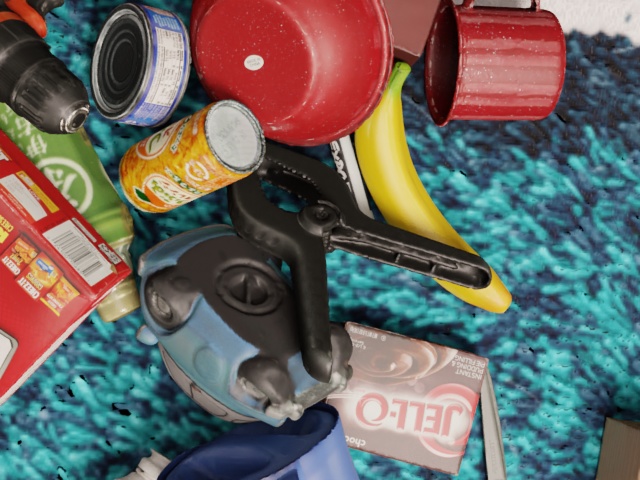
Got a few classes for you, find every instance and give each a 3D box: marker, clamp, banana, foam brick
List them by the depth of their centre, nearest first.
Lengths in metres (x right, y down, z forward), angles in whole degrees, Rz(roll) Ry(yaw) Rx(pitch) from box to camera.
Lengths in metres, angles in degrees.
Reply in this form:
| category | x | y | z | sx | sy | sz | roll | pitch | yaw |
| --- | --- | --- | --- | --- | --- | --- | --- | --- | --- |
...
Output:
| category | x | y | z | sx | sy | sz | roll | pitch | yaw |
| --- | --- | --- | --- | --- | --- | --- | --- | --- | --- |
| clamp | -0.005 | 0.001 | 0.743 | 0.210 | 0.036 | 0.164 | 39 | 49 | 22 |
| foam brick | 0.051 | -0.157 | 0.779 | 0.053 | 0.078 | 0.051 | 21 | 85 | -4 |
| banana | 0.073 | -0.029 | 0.786 | 0.037 | 0.070 | 0.198 | -32 | 100 | -38 |
| marker | 0.019 | -0.063 | 0.803 | 0.020 | 0.020 | 0.121 | -15 | 89 | -5 |

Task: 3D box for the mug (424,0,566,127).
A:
| category | x | y | z | sx | sy | sz | roll | pitch | yaw |
| --- | --- | --- | --- | --- | --- | --- | --- | --- | --- |
| mug | 0.128 | -0.140 | 0.775 | 0.081 | 0.093 | 0.117 | 0 | 112 | -9 |

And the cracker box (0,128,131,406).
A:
| category | x | y | z | sx | sy | sz | roll | pitch | yaw |
| --- | --- | --- | --- | --- | --- | --- | --- | --- | --- |
| cracker box | -0.255 | 0.036 | 0.719 | 0.164 | 0.072 | 0.214 | 46 | 111 | -1 |

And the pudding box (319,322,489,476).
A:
| category | x | y | z | sx | sy | sz | roll | pitch | yaw |
| --- | --- | --- | --- | --- | --- | --- | --- | --- | --- |
| pudding box | 0.059 | 0.116 | 0.791 | 0.113 | 0.039 | 0.090 | 15 | 88 | -3 |

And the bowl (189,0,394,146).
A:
| category | x | y | z | sx | sy | sz | roll | pitch | yaw |
| --- | --- | --- | --- | --- | --- | --- | --- | --- | --- |
| bowl | -0.033 | -0.133 | 0.740 | 0.162 | 0.055 | 0.162 | 13 | 120 | 23 |

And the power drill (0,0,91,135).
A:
| category | x | y | z | sx | sy | sz | roll | pitch | yaw |
| --- | --- | --- | --- | --- | --- | --- | --- | --- | --- |
| power drill | -0.166 | -0.165 | 0.697 | 0.184 | 0.057 | 0.187 | 40 | 60 | 17 |

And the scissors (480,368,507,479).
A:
| category | x | y | z | sx | sy | sz | roll | pitch | yaw |
| --- | --- | --- | --- | --- | --- | --- | --- | --- | --- |
| scissors | 0.119 | 0.206 | 0.804 | 0.096 | 0.016 | 0.202 | -21 | 90 | -5 |

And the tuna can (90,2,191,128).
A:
| category | x | y | z | sx | sy | sz | roll | pitch | yaw |
| --- | --- | --- | --- | --- | --- | --- | --- | --- | --- |
| tuna can | -0.129 | -0.124 | 0.760 | 0.033 | 0.086 | 0.086 | 6 | 87 | -41 |

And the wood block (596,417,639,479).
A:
| category | x | y | z | sx | sy | sz | roll | pitch | yaw |
| --- | --- | --- | --- | --- | --- | --- | --- | --- | --- |
| wood block | 0.247 | 0.243 | 0.775 | 0.090 | 0.091 | 0.206 | 10 | 87 | -4 |

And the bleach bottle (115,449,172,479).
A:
| category | x | y | z | sx | sy | sz | roll | pitch | yaw |
| --- | --- | --- | --- | --- | --- | --- | --- | --- | --- |
| bleach bottle | -0.174 | 0.263 | 0.750 | 0.068 | 0.103 | 0.250 | 33 | 79 | -10 |

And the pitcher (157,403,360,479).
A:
| category | x | y | z | sx | sy | sz | roll | pitch | yaw |
| --- | --- | --- | --- | --- | --- | --- | --- | --- | --- |
| pitcher | -0.006 | 0.245 | 0.721 | 0.145 | 0.149 | 0.243 | -17 | 100 | 28 |
